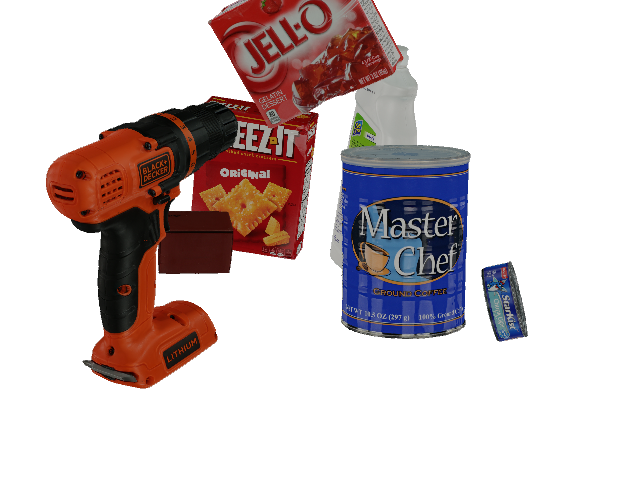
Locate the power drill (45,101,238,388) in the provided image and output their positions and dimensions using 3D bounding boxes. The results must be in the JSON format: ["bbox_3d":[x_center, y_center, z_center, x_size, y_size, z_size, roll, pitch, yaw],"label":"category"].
[{"bbox_3d":[-0.120,0.000,0.790,0.057,0.188,0.184,12,26,32],"label":"power drill"}]

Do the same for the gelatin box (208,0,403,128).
[{"bbox_3d":[-0.009,-0.114,0.609,0.089,0.073,0.030,-20,20,28],"label":"gelatin box"}]

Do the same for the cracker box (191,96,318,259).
[{"bbox_3d":[-0.100,-0.089,1.558,0.164,0.214,0.072,10,22,7],"label":"cracker box"}]

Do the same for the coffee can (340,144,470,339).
[{"bbox_3d":[0.067,-0.002,0.859,0.103,0.140,0.103,0,11,0],"label":"coffee can"}]

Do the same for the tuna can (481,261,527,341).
[{"bbox_3d":[0.204,0.068,1.186,0.034,0.086,0.086,-13,-3,13],"label":"tuna can"}]

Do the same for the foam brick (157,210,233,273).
[{"bbox_3d":[-0.135,0.001,1.144,0.078,0.051,0.053,0,25,-9],"label":"foam brick"}]

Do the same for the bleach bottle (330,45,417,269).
[{"bbox_3d":[0.068,-0.084,1.158,0.067,0.251,0.103,-5,24,-31],"label":"bleach bottle"}]
